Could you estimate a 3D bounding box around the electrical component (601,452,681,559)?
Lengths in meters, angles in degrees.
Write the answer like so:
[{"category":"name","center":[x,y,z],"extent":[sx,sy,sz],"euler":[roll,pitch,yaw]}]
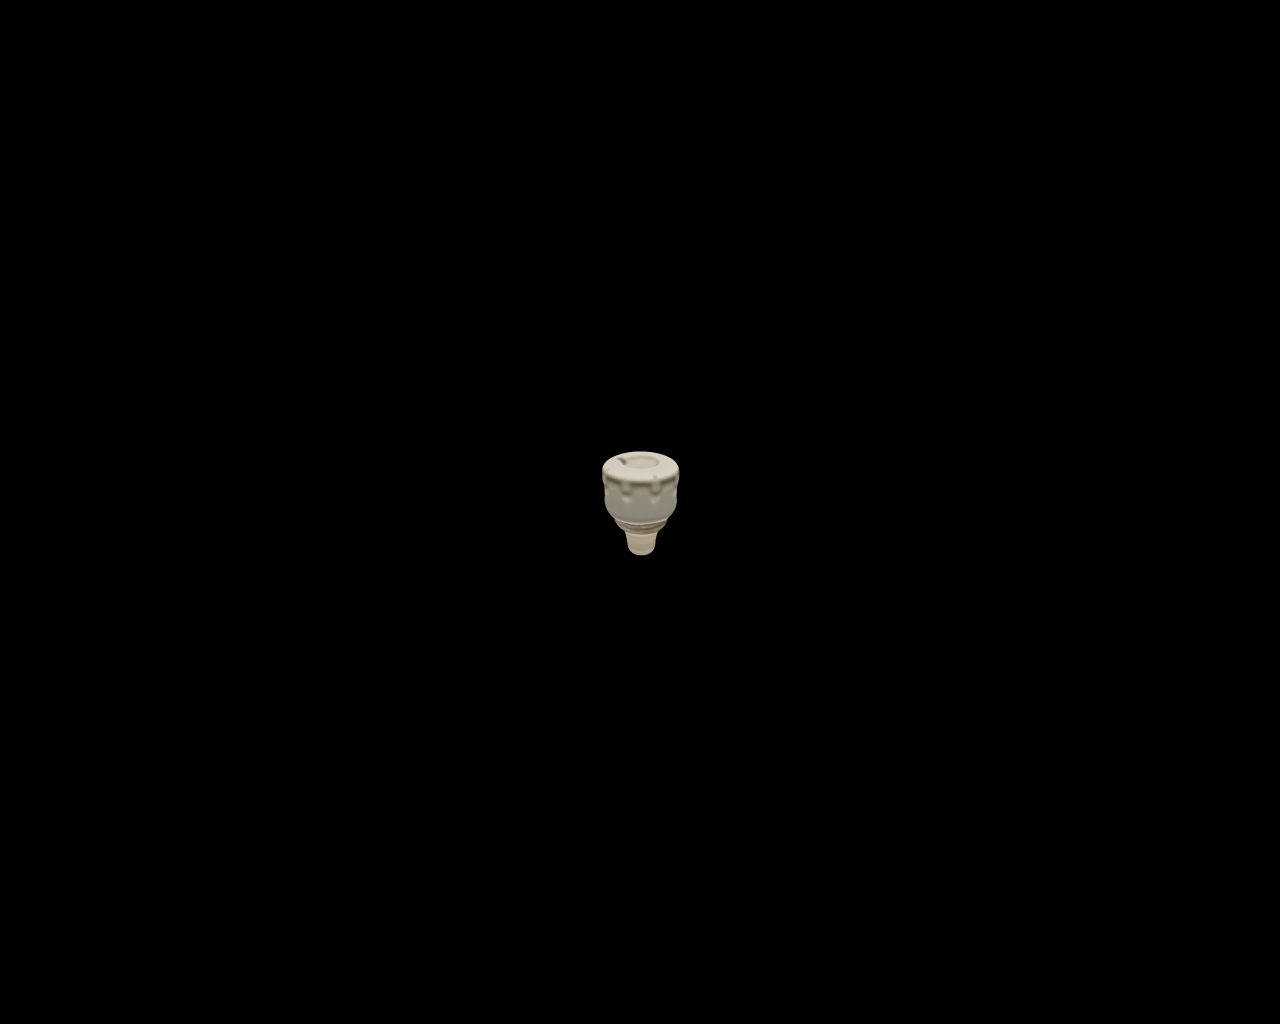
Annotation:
[{"category":"electrical component","center":[0.001,-0.003,0.650],"extent":[0.048,0.062,0.048],"euler":[0,23,0]}]
